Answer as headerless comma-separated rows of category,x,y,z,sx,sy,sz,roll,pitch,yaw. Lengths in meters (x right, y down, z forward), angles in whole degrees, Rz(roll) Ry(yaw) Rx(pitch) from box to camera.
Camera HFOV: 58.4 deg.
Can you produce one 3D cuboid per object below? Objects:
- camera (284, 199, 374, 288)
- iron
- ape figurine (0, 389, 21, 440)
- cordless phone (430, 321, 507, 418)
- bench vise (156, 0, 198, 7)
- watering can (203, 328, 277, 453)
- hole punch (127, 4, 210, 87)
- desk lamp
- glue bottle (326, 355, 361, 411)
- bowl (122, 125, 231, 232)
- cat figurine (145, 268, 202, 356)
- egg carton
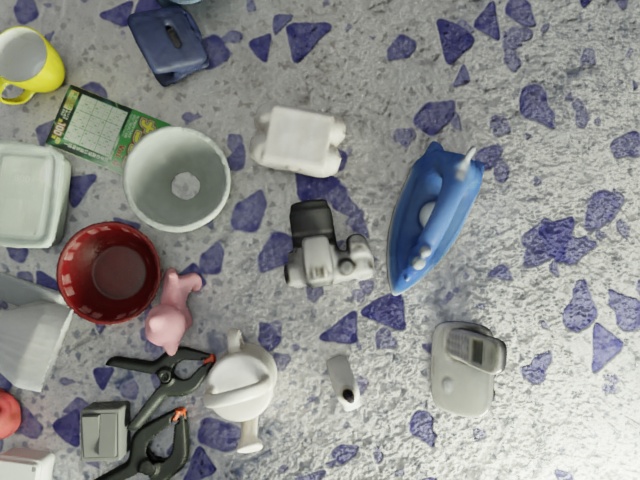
camera,0.008,0.003,0.906,0.143,0.100,0.137,-9,88,-2
iron,0.177,-0.029,0.894,0.118,0.141,0.258,23,87,-1
ape figurine,-0.510,0.277,0.879,0.078,0.092,0.076,-32,89,-3
cordless phone,0.230,0.201,0.864,0.094,0.185,0.148,0,87,-2
bench vise,-0.175,-0.448,0.860,0.207,0.219,0.121,-39,89,-3
watering can,-0.114,0.222,0.845,0.101,0.194,0.173,-32,89,-3
hole punch,-0.240,-0.319,0.916,0.101,0.091,0.109,-27,89,-3
desk lamp,-0.444,0.127,0.827,0.203,0.213,0.118,19,87,-1
glue bottle,0.039,0.222,0.862,0.037,0.173,0.078,-20,88,-3
bowl,-0.223,-0.093,0.915,0.167,0.074,0.167,0,87,-2
cat figurine,-0.233,0.108,0.884,0.067,0.117,0.128,9,87,-1
egg carton,-0.036,-0.161,0.928,0.150,0.069,0.107,9,87,-2
